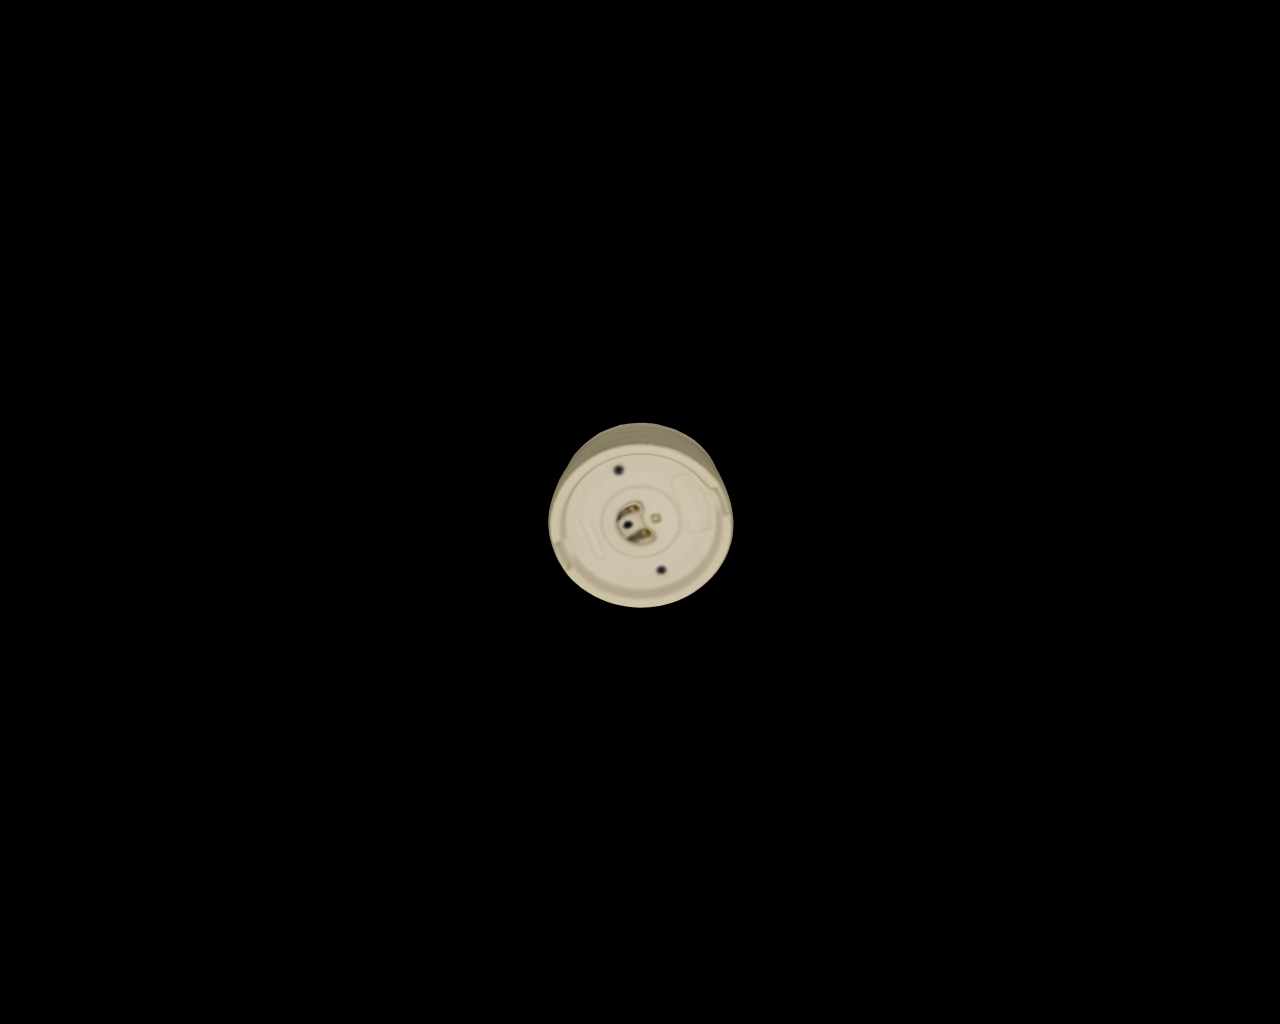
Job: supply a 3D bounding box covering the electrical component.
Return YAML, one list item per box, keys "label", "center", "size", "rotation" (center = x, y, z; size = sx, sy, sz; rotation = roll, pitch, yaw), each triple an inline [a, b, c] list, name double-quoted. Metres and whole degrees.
- label: "electrical component"
  center: [0.001, -0.003, 0.650]
  size: [0.108, 0.108, 0.060]
  rotation: [0, 25, 0]
